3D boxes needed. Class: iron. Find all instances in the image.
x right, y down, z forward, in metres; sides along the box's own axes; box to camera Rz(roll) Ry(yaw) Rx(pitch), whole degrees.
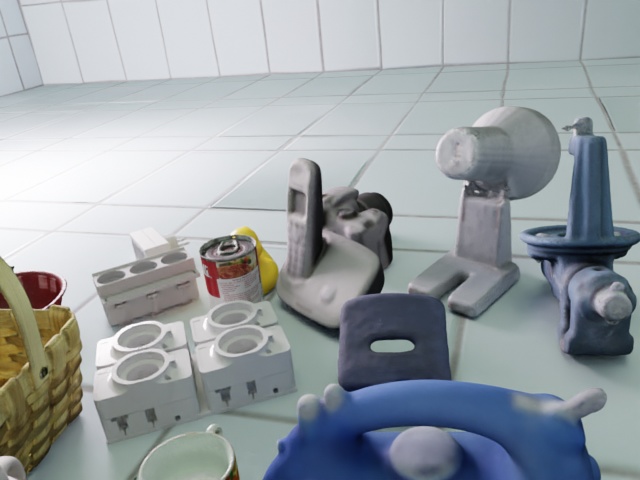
[{"bbox_3d":[0.066,0.151,0.396,0.257,0.141,0.119,1,26,14],"label":"iron"}]

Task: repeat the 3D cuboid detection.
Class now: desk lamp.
[{"bbox_3d":[0.203,-0.048,0.707,0.117,0.214,0.204,15,32,38],"label":"desk lamp"}]

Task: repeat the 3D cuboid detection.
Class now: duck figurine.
[{"bbox_3d":[-0.098,0.022,0.775,0.077,0.086,0.104,-3,25,8],"label":"duck figurine"}]

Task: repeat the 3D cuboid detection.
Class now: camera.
[{"bbox_3d":[0.054,-0.028,0.832,0.137,0.101,0.142,-27,32,-38],"label":"camera"}]

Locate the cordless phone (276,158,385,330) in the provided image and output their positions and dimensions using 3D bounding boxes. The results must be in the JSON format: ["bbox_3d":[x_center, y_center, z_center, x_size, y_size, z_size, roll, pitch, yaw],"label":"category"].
[{"bbox_3d":[0.006,0.002,0.676,0.094,0.185,0.147,-25,31,-34],"label":"cordless phone"}]

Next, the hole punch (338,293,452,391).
[{"bbox_3d":[0.072,0.110,0.543,0.108,0.091,0.101,-3,25,7],"label":"hole punch"}]

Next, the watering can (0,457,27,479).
[{"bbox_3d":[-0.206,0.187,0.317,0.101,0.194,0.172,-17,27,-23],"label":"watering can"}]

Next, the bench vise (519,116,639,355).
[{"bbox_3d":[0.287,-0.005,0.588,0.121,0.220,0.207,-9,25,-6],"label":"bench vise"}]
